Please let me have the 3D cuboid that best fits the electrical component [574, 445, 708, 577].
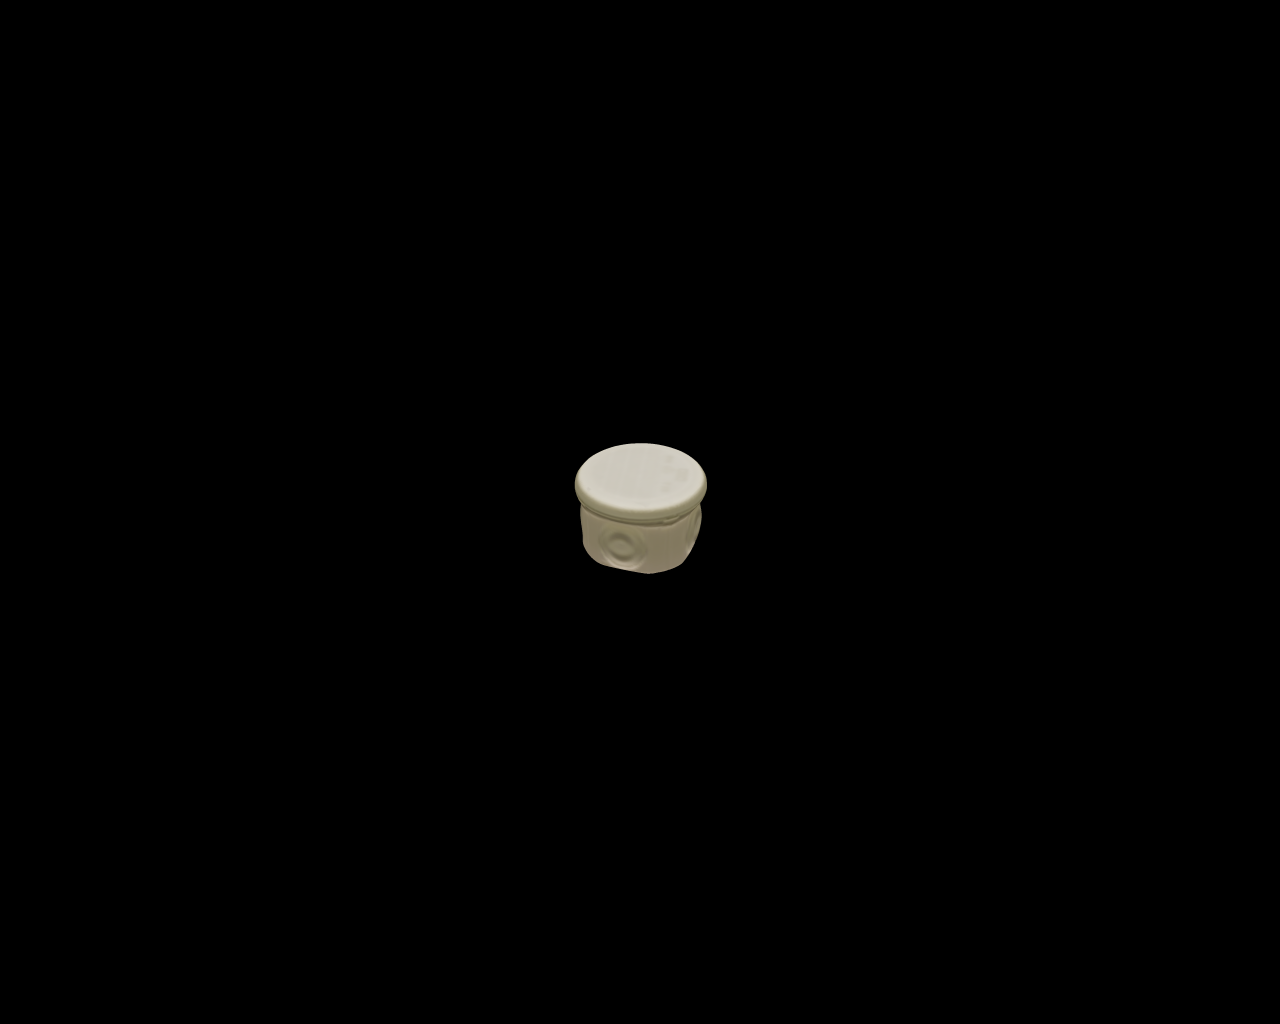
[{"bbox_3d":[0.001,-0.003,0.650,0.080,0.050,0.080,0,34,0],"label":"electrical component"}]
